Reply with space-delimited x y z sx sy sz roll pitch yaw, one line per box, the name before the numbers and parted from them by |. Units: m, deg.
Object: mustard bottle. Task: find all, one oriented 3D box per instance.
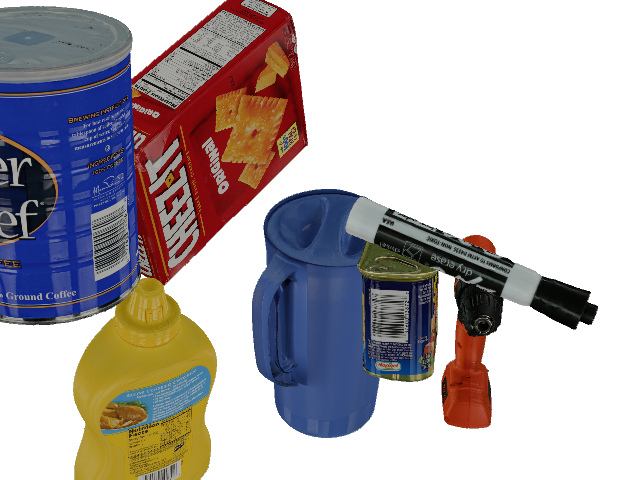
mustard bottle | -0.117 0.101 0.712 0.096 0.192 0.058 -16 46 -28

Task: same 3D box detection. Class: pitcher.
pitcher | 0.002 0.084 1.070 0.149 0.243 0.145 -2 35 -7

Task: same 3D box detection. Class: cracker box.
cracker box | -0.103 -0.089 0.936 0.072 0.213 0.164 27 -33 25

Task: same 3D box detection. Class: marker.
marker | 0.070 0.011 0.494 0.121 0.020 0.020 23 5 13

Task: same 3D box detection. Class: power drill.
power drill | 0.168 0.108 1.165 0.057 0.188 0.184 5 25 5

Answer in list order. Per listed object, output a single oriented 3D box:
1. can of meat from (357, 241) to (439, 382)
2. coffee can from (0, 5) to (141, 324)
can of meat | 0.060 0.046 0.786 0.057 0.084 0.102 2 19 9
coffee can | -0.149 -0.041 0.564 0.103 0.140 0.103 2 28 -1
